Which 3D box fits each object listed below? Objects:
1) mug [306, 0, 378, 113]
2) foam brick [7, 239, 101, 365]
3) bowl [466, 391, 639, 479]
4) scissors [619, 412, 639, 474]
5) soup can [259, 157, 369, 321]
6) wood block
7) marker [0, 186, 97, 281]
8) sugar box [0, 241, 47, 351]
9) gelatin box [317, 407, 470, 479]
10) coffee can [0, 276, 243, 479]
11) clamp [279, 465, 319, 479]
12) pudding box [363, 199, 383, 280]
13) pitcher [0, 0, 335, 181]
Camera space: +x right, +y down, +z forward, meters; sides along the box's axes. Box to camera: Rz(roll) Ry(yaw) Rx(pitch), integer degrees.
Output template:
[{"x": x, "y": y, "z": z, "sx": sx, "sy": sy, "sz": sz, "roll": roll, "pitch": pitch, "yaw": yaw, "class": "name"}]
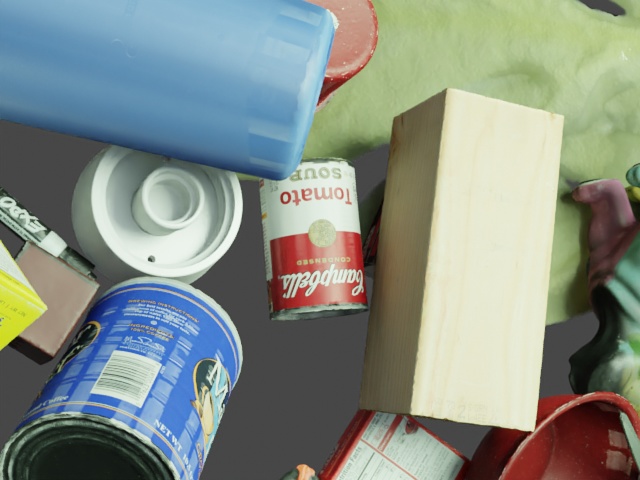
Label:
[{"x": -0.015, "y": -0.128, "z": 0.736, "sx": 0.093, "sy": 0.082, "sz": 0.117, "roll": 25, "pitch": 73, "yaw": -17, "class": "mug"}, {"x": -0.174, "y": 0.039, "z": 0.647, "sx": 0.053, "sy": 0.078, "sz": 0.051, "roll": 34, "pitch": 71, "yaw": -11, "class": "foam brick"}, {"x": 0.153, "y": 0.169, "z": 0.747, "sx": 0.161, "sy": 0.055, "sz": 0.162, "roll": -16, "pitch": 118, "yaw": -32, "class": "bowl"}, {"x": 0.258, "y": 0.180, "z": 0.787, "sx": 0.096, "sy": 0.016, "sz": 0.202, "roll": -38, "pitch": 123, "yaw": -36, "class": "scissors"}, {"x": -0.005, "y": 0.001, "z": 0.726, "sx": 0.068, "sy": 0.069, "sz": 0.102, "roll": -2, "pitch": 81, "yaw": -22, "class": "soup can"}, {"x": 0.094, "y": 0.017, "z": 0.709, "sx": 0.090, "sy": 0.091, "sz": 0.206, "roll": 10, "pitch": 80, "yaw": -17, "class": "wood block"}, {"x": -0.191, "y": -0.012, "z": 0.680, "sx": 0.121, "sy": 0.020, "sz": 0.020, "roll": 42, "pitch": 69, "yaw": -10, "class": "marker"}, {"x": -0.228, "y": -0.023, "z": 0.584, "sx": 0.048, "sy": 0.093, "sz": 0.176, "roll": -43, "pitch": 61, "yaw": -3, "class": "sugar box"}, {"x": 0.051, "y": 0.161, "z": 0.742, "sx": 0.089, "sy": 0.030, "sz": 0.073, "roll": 38, "pitch": 71, "yaw": -12, "class": "gelatin box"}, {"x": -0.109, "y": 0.099, "z": 0.613, "sx": 0.102, "sy": 0.103, "sz": 0.140, "roll": 39, "pitch": 27, "yaw": -12, "class": "coffee can"}, {"x": -0.049, "y": 0.243, "z": 0.671, "sx": 0.164, "sy": 0.036, "sz": 0.210, "roll": 10, "pitch": 65, "yaw": 2, "class": "clamp"}, {"x": 0.093, "y": 0.004, "z": 0.781, "sx": 0.113, "sy": 0.039, "sz": 0.090, "roll": 27, "pitch": 75, "yaw": -13, "class": "pudding box"}, {"x": -0.116, "y": -0.127, "z": 0.634, "sx": 0.242, "sy": 0.149, "sz": 0.145, "roll": 15, "pitch": 42, "yaw": -4, "class": "pitcher"}]
